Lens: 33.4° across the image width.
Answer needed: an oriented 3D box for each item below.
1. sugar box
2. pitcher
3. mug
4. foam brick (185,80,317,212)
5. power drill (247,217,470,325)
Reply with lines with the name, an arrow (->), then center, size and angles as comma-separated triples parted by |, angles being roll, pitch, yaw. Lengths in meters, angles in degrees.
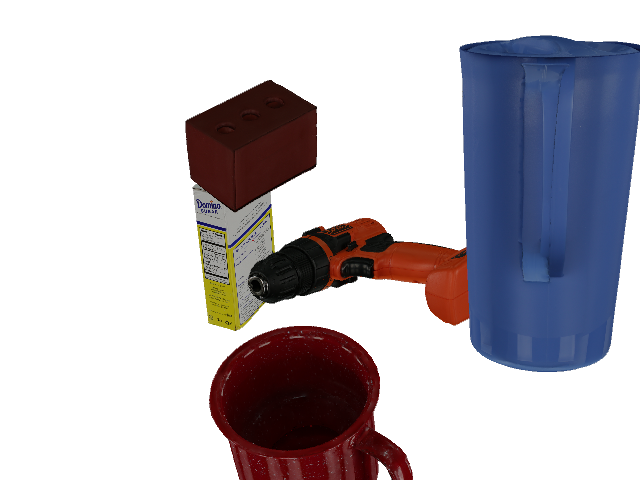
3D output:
sugar box -> -0.089, 0.000, 1.141 | 0.048, 0.176, 0.093 | 12, 36, 24
pitcher -> 0.166, -0.027, 0.792 | 0.149, 0.243, 0.145 | -10, 18, -30
mug -> 0.000, 0.113, 0.595 | 0.117, 0.081, 0.093 | 19, 48, 28
foam brick -> -0.047, -0.067, 0.739 | 0.078, 0.051, 0.053 | -32, 50, -31
power drill -> 0.053, 0.026, 0.944 | 0.188, 0.057, 0.184 | 11, 22, 35
